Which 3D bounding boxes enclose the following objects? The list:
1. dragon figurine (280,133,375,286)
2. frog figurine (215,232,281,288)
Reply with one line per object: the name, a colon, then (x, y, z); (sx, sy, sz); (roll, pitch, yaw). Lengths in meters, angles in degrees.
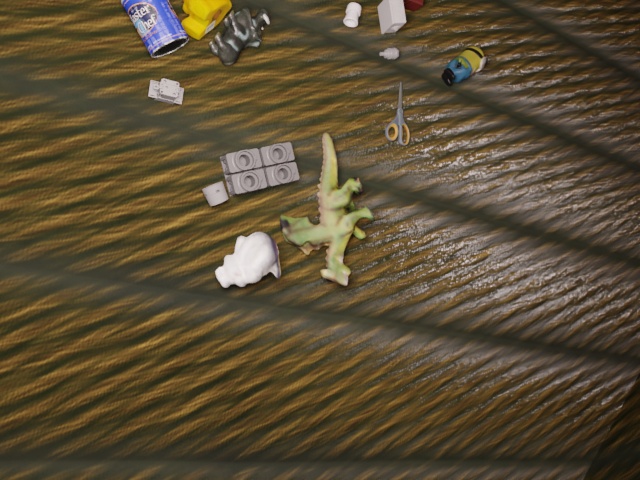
dragon figurine: (0.004, -0.072, 1.423); (0.244, 0.121, 0.410); (-25, 89, -18)
frog figurine: (-0.186, 0.050, 1.301); (0.160, 0.120, 0.140); (-10, 59, -19)
